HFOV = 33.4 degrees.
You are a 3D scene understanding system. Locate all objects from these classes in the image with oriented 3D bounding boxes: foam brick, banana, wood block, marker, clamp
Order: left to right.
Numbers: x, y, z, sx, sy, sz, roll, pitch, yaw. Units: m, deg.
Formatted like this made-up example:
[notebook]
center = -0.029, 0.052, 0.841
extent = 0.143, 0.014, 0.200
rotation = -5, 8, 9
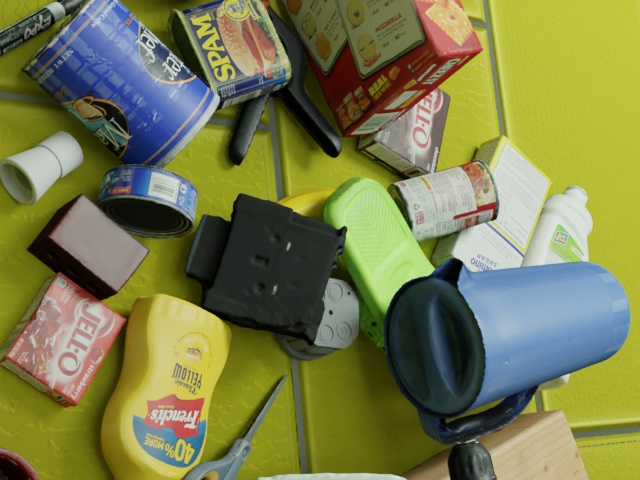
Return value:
[marker]
center = -0.253, -0.189, 0.940
extent = 0.121, 0.020, 0.020
rotation = -43, 104, -36
[foam brick]
center = -0.197, 0.009, 0.907
extent = 0.078, 0.053, 0.051
rotation = 42, 57, -19
[clamp]
center = -0.054, -0.151, 1.065
extent = 0.120, 0.039, 0.171
rotation = -15, 81, -33
[banana]
center = -0.014, -0.014, 1.060
extent = 0.197, 0.037, 0.069
rotation = -27, 112, -37
[wood block]
center = 0.167, 0.253, 1.082
extent = 0.205, 0.091, 0.090
rotation = -20, 89, -38

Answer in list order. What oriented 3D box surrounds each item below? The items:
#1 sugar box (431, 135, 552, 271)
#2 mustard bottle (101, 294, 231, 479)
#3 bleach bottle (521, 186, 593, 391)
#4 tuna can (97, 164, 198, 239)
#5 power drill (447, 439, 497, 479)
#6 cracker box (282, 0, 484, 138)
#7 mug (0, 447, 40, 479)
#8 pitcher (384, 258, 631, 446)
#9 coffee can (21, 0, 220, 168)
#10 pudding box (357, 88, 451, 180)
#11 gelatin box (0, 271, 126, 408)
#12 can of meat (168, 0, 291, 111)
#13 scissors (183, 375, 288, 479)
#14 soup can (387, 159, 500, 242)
[sugar box]
center = 0.196, -0.022, 1.208
extent = 0.093, 0.048, 0.176
rotation = 39, 62, -21
[mustard bottle]
center = -0.137, 0.149, 0.907
extent = 0.096, 0.058, 0.191
rotation = 33, 60, -41
[bleach bottle]
center = 0.269, 0.043, 1.234
extent = 0.102, 0.068, 0.250
rotation = 41, 55, -21
[tuna can]
center = -0.150, -0.033, 0.931
extent = 0.086, 0.086, 0.033
rotation = 21, 64, -30
[power drill]
center = 0.081, 0.282, 0.959
extent = 0.057, 0.188, 0.184
rotation = 28, 52, -75
[cracker box]
center = 0.049, -0.234, 1.059
extent = 0.071, 0.164, 0.214
rotation = -13, 74, -38
[mug]
center = -0.261, 0.190, 0.790
extent = 0.093, 0.082, 0.117
rotation = 7, 74, -35
[pitcher]
center = 0.190, 0.097, 1.050
extent = 0.242, 0.149, 0.145
rotation = -7, 64, -38
[coffee can]
center = -0.172, -0.136, 0.931
extent = 0.140, 0.103, 0.102
rotation = 44, 56, -19
[pudding box]
center = 0.092, -0.129, 1.164
extent = 0.090, 0.039, 0.113
rotation = 28, 63, -28
[gelatin box]
center = -0.214, 0.083, 0.887
extent = 0.073, 0.030, 0.089
rotation = 40, 58, -21
[can of meat]
center = -0.086, -0.180, 1.016
extent = 0.083, 0.057, 0.102
rotation = -21, 82, -19
[scissors]
center = -0.079, 0.185, 0.940
extent = 0.096, 0.016, 0.201
rotation = 70, 38, -53
[soup can]
center = 0.129, -0.040, 1.126
extent = 0.102, 0.068, 0.068
rotation = -16, 87, -11
